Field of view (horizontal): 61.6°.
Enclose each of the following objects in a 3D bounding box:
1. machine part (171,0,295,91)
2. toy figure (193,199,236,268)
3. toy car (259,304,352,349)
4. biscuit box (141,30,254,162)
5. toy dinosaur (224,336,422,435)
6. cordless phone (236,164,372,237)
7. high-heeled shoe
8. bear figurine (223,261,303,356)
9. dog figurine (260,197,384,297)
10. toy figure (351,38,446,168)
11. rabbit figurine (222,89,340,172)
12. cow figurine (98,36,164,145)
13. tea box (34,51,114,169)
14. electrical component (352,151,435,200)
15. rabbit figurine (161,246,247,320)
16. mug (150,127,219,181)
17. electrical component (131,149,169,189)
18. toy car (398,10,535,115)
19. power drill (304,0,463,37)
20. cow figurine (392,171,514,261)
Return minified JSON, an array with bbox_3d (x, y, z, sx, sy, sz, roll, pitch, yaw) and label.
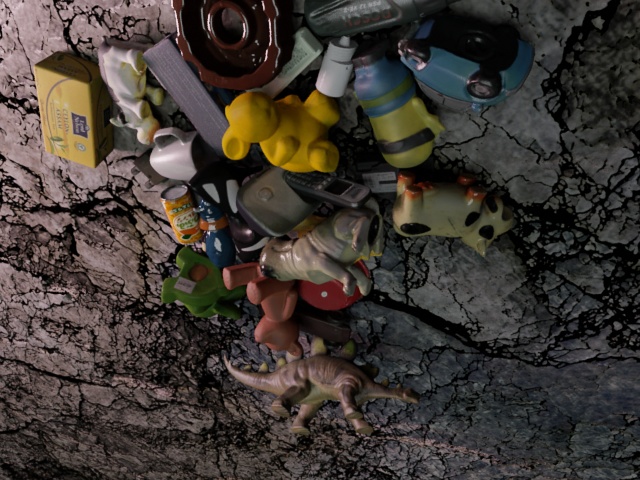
[{"bbox_3d":[-0.116,-0.291,0.727,0.180,0.056,0.179,13,124,19],"label":"machine part"},{"bbox_3d":[-0.197,-0.020,1.009,0.058,0.064,0.154,29,137,45],"label":"toy figure"},{"bbox_3d":[-0.031,0.162,1.116,0.202,0.053,0.089,14,122,12],"label":"toy car"},{"bbox_3d":[-0.179,-0.219,0.830,0.063,0.059,0.202,-18,121,29],"label":"biscuit box"},{"bbox_3d":[-0.021,0.298,1.130,0.472,0.198,0.104,-2,130,20],"label":"toy dinosaur"},{"bbox_3d":[-0.023,-0.055,0.830,0.184,0.146,0.088,17,135,38],"label":"cordless phone"},{"bbox_3d":[-0.160,-0.030,0.920,0.086,0.145,0.248,37,135,31],"label":"high-heeled shoe"},{"bbox_3d":[-0.102,0.139,1.028,0.120,0.132,0.195,25,120,43],"label":"bear figurine"},{"bbox_3d":[-0.004,-0.001,0.879,0.191,0.172,0.121,17,172,25],"label":"dog figurine"},{"bbox_3d":[0.099,-0.184,0.748,0.089,0.082,0.180,-35,120,2],"label":"toy figure"},{"bbox_3d":[-0.070,-0.167,0.768,0.163,0.173,0.121,6,89,31],"label":"rabbit figurine"},{"bbox_3d":[-0.305,-0.233,0.855,0.098,0.068,0.167,17,130,11],"label":"cow figurine"},{"bbox_3d":[-0.410,-0.216,0.906,0.098,0.068,0.169,19,132,3],"label":"tea box"},{"bbox_3d":[0.116,-0.103,0.841,0.119,0.048,0.074,2,131,20],"label":"electrical component"},{"bbox_3d":[-0.232,0.105,1.117,0.159,0.121,0.170,11,151,0],"label":"rabbit figurine"},{"bbox_3d":[-0.236,-0.142,0.896,0.107,0.081,0.109,-4,154,29],"label":"mug"},{"bbox_3d":[-0.301,-0.130,0.974,0.094,0.021,0.063,-26,118,34],"label":"electrical component"},{"bbox_3d":[0.179,-0.216,0.687,0.162,0.109,0.102,21,153,11],"label":"toy car"},{"bbox_3d":[0.065,-0.351,0.629,0.232,0.086,0.207,-12,132,30],"label":"power drill"},{"bbox_3d":[0.205,-0.035,0.823,0.195,0.086,0.127,2,127,-11],"label":"cow figurine"}]
